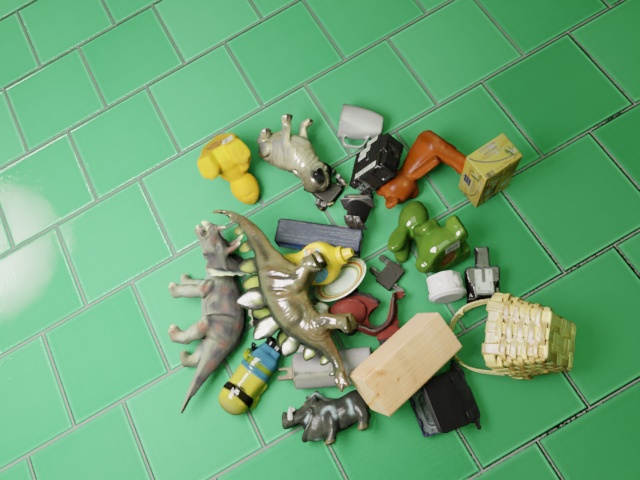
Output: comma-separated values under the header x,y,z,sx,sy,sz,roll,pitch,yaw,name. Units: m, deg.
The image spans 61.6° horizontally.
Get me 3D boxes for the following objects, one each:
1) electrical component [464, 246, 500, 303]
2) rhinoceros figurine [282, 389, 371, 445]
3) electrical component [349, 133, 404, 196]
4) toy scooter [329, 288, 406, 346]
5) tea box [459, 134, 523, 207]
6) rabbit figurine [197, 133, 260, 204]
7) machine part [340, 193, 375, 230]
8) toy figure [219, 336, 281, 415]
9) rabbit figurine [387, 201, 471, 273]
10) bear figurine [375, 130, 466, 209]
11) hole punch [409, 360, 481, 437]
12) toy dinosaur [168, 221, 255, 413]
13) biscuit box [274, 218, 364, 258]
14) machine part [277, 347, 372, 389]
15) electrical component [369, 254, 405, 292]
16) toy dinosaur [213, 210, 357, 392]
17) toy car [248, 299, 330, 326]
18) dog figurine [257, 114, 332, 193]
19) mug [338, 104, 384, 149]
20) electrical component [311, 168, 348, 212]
x,y,z,sx,sy,sz,roll,pitch,yaw,name
0.352,0.078,1.169,0.075,0.047,0.119,-6,71,7,electrical component
0.014,0.366,1.119,0.190,0.073,0.112,-16,72,4,rhinoceros figurine
0.133,-0.182,1.244,0.058,0.115,0.134,35,52,-24,electrical component
0.116,0.157,1.170,0.184,0.075,0.135,22,77,12,toy scooter
0.369,-0.147,1.175,0.098,0.169,0.068,-33,70,-4,tea box
-0.211,-0.162,1.297,0.122,0.173,0.162,-36,26,-4,rabbit figurine
0.085,-0.070,1.237,0.084,0.039,0.139,2,32,5,machine part
-0.150,0.291,1.161,0.082,0.089,0.180,35,83,25,toy figure
0.230,-0.008,1.201,0.159,0.121,0.170,-37,52,4,rabbit figurine
0.230,-0.149,1.241,0.132,0.120,0.195,26,107,-25,bear figurine
0.249,0.332,1.094,0.116,0.092,0.142,-9,65,-26,hole punch
-0.231,0.167,1.207,0.192,0.131,0.404,-9,77,7,toy dinosaur
-0.003,-0.004,1.248,0.203,0.059,0.063,8,75,11,biscuit box
0.029,0.272,1.145,0.243,0.079,0.079,-8,71,7,machine part
0.160,0.079,1.215,0.094,0.021,0.063,38,81,19,electrical component
-0.073,0.101,1.109,0.198,0.105,0.471,-31,71,8,toy dinosaur
-0.073,0.165,1.192,0.202,0.056,0.073,0,77,29,toy car
-0.066,-0.180,1.289,0.121,0.172,0.190,-6,72,-40,dog figurine
0.099,-0.273,1.309,0.107,0.080,0.109,8,68,3,mug
0.022,-0.119,1.289,0.102,0.045,0.078,-45,72,-6,electrical component
